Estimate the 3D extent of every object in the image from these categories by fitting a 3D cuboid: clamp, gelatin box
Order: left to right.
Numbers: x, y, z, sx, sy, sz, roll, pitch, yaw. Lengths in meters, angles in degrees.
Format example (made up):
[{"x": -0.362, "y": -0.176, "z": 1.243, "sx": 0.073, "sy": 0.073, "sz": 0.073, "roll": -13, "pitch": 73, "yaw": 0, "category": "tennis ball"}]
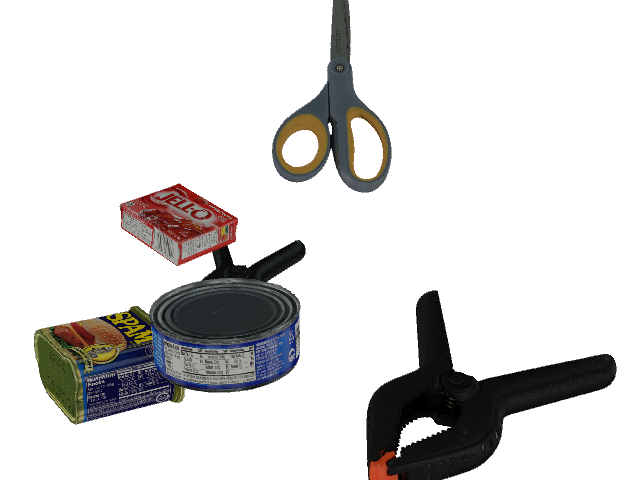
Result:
[{"x": -0.135, "y": -0.017, "z": 1.010, "sx": 0.089, "sy": 0.030, "sz": 0.073, "roll": 31, "pitch": 38, "yaw": 34, "category": "gelatin box"}, {"x": -0.086, "y": 0.045, "z": 1.250, "sx": 0.120, "sy": 0.039, "sz": 0.171, "roll": -2, "pitch": 40, "yaw": 12, "category": "clamp"}, {"x": 0.090, "y": 0.107, "z": 0.766, "sx": 0.165, "sy": 0.036, "sz": 0.209, "roll": 24, "pitch": 40, "yaw": 37, "category": "clamp"}]

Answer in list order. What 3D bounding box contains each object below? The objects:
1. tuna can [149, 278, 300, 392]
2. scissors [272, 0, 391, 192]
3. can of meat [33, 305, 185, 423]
[{"x": -0.054, "y": 0.053, "z": 0.610, "sx": 0.086, "sy": 0.034, "sz": 0.086, "roll": -1, "pitch": 21, "yaw": 0, "category": "tuna can"}, {"x": -0.002, "y": -0.118, "z": 0.813, "sx": 0.096, "sy": 0.202, "sz": 0.016, "roll": -13, "pitch": -30, "yaw": -6, "category": "scissors"}, {"x": -0.163, "y": 0.094, "z": 0.816, "sx": 0.083, "sy": 0.057, "sz": 0.102, "roll": -11, "pitch": 20, "yaw": -30, "category": "can of meat"}]
